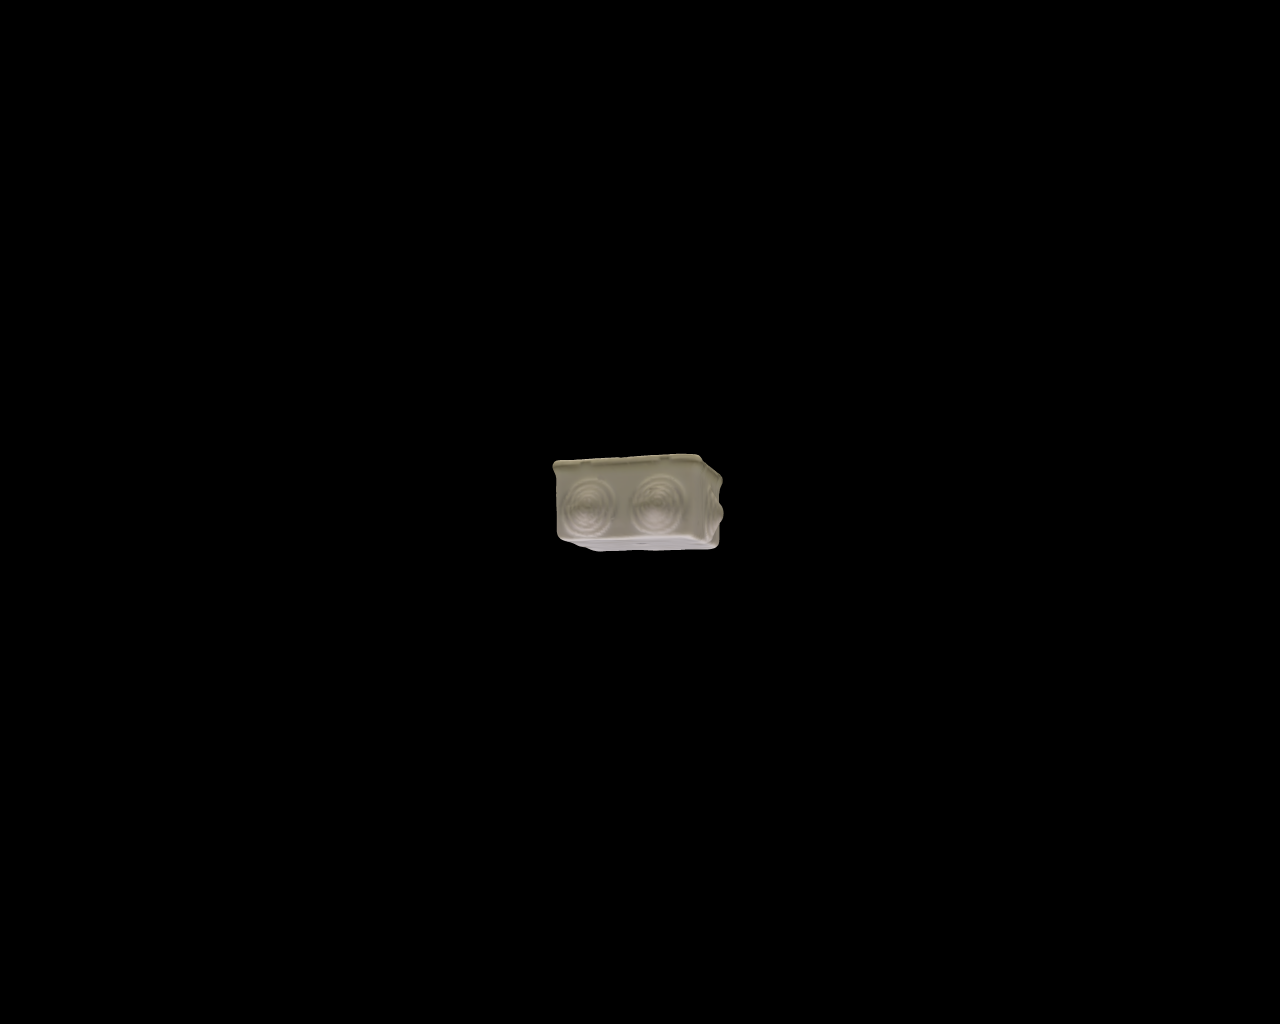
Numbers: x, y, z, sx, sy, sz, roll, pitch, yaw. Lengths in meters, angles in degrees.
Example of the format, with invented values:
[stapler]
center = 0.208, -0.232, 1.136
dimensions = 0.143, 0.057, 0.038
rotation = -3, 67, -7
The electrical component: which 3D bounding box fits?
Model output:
[electrical component]
center = 0.001, -0.003, 0.650
dimensions = 0.100, 0.048, 0.099
rotation = -2, -7, 14
